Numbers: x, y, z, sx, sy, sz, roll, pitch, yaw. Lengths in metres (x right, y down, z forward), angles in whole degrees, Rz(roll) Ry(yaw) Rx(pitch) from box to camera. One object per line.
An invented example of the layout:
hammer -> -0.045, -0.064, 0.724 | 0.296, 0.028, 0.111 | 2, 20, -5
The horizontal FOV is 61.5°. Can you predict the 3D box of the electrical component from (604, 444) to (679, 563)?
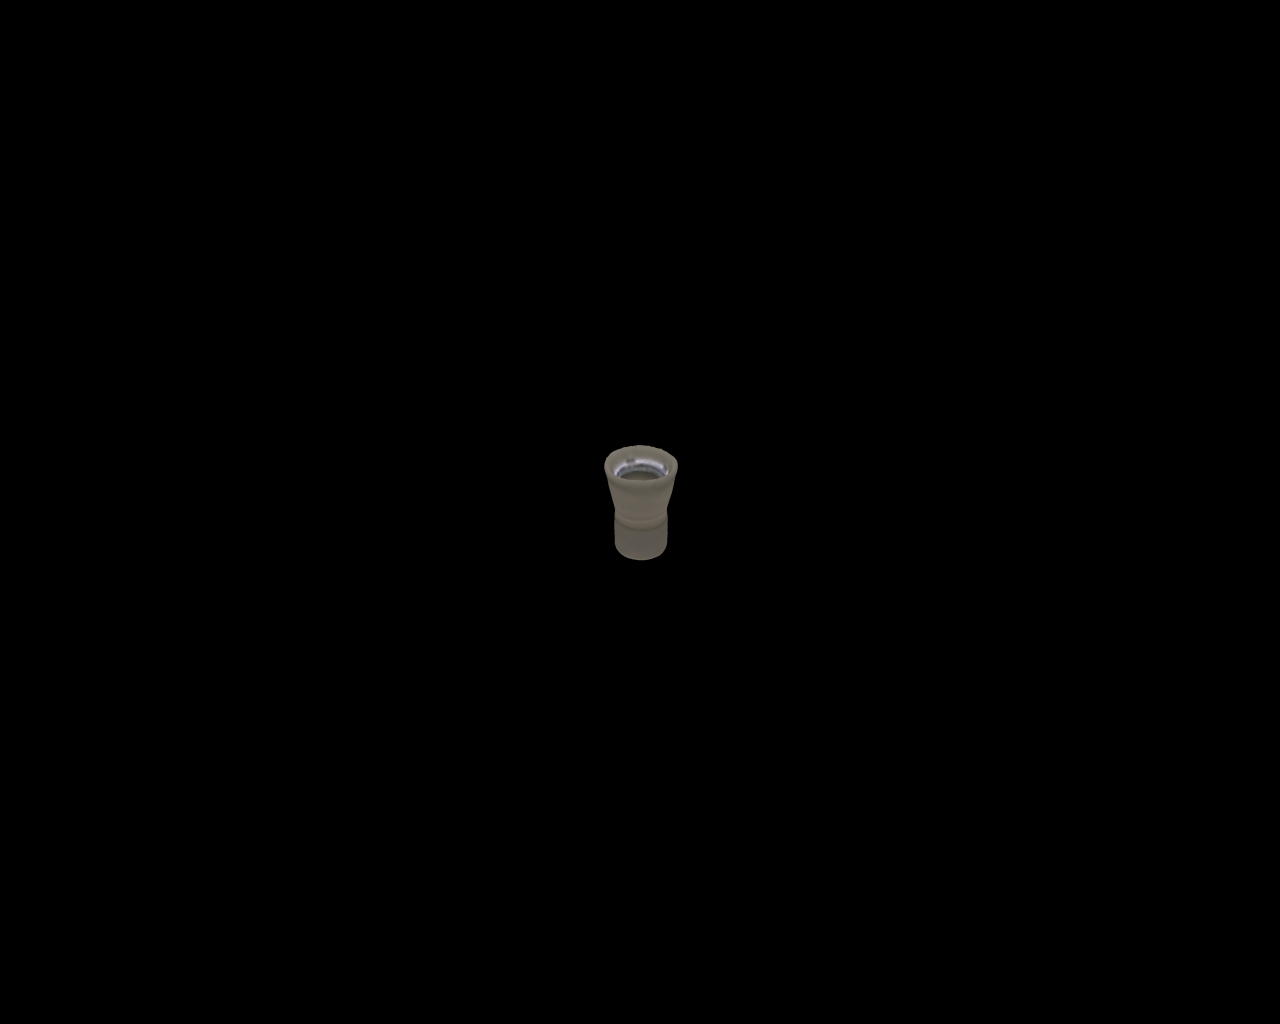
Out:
electrical component -> 0.001, -0.003, 0.650 | 0.044, 0.065, 0.044 | 0, 34, 0
